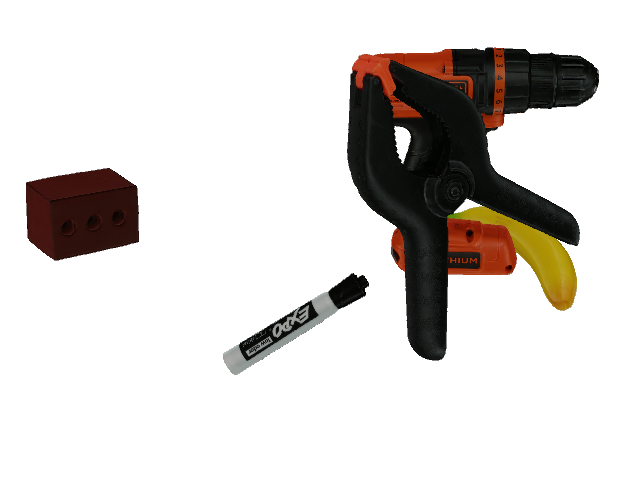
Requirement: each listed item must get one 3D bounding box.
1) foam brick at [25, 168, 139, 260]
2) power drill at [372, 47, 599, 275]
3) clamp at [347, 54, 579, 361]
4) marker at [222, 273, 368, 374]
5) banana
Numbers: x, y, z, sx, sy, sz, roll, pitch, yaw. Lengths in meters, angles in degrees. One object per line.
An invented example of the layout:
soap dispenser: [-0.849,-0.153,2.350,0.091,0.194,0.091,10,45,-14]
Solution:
foam brick: [-0.196,-0.023,0.878,0.078,0.053,0.051,-14,30,-33]
power drill: [0.127,-0.065,0.869,0.184,0.188,0.057,2,25,7]
clamp: [0.060,-0.019,0.578,0.171,0.120,0.039,47,-14,-23]
marker: [-0.017,0.060,0.781,0.121,0.020,0.020,-32,-6,10]
banana: [0.202,0.010,1.069,0.069,0.037,0.198,-34,38,-14]
